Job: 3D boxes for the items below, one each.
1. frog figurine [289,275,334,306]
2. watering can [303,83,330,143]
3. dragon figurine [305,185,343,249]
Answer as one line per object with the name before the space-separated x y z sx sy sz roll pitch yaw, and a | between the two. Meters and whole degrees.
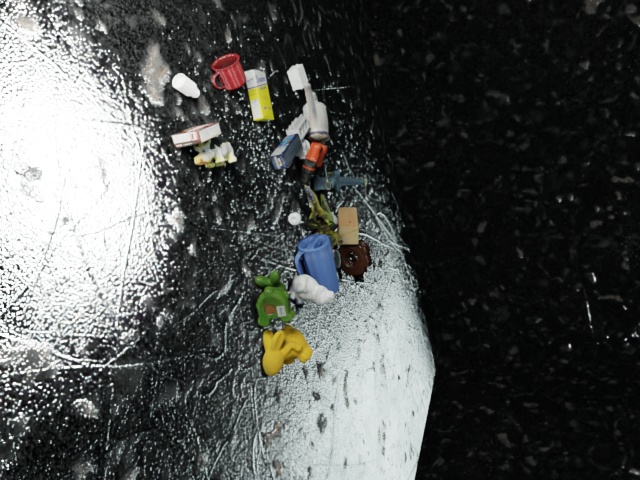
frog figurine | -0.026 0.186 1.921 0.134 0.159 0.126 60 29 -43
watering can | -0.025 -0.536 2.223 0.347 0.104 0.225 10 72 -82
dragon figurine | 0.007 -0.113 2.237 0.248 0.122 0.402 -95 168 -60
